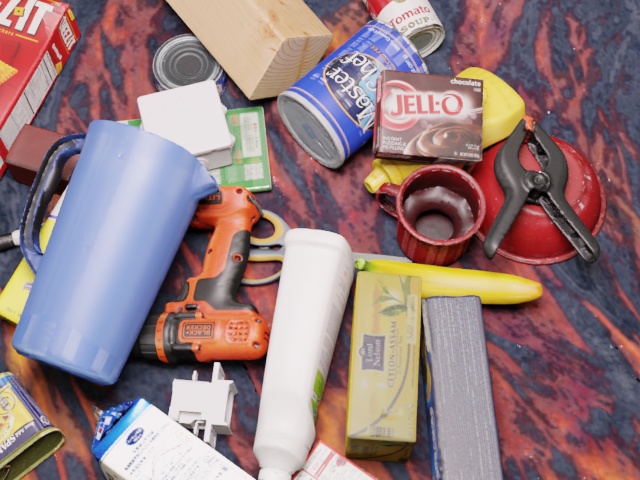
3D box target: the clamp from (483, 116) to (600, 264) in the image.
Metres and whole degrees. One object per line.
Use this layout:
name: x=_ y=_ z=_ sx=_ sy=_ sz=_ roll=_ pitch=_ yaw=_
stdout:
clamp: x=0.231 y=-0.048 z=1.107 sx=0.120 sy=0.039 sz=0.171 roll=12 pitch=65 yaw=-8

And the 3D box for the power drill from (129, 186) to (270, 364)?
power drill: x=-0.137 y=0.038 z=1.115 sx=0.184 sy=0.057 sz=0.187 roll=0 pitch=69 yaw=12

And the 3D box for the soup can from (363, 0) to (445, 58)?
soup can: x=0.095 y=-0.267 z=1.248 sx=0.068 sy=0.068 sz=0.102 roll=-22 pitch=69 yaw=-9

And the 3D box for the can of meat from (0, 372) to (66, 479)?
can of meat: x=-0.320 y=0.194 z=1.058 sx=0.102 sy=0.057 sz=0.084 roll=-38 pitch=69 yaw=-15

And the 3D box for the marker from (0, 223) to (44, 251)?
marker: x=-0.302 y=-0.009 z=1.166 sx=0.121 sy=0.020 sz=0.020 roll=-15 pitch=67 yaw=-6

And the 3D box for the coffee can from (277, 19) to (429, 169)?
coffee can: x=0.037 y=-0.162 z=1.183 sx=0.140 sy=0.103 sz=0.103 roll=-41 pitch=72 yaw=-16

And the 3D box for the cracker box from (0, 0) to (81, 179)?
cracker box: x=-0.397 y=-0.195 z=1.218 sx=0.164 sy=0.072 sz=0.213 roll=19 pitch=67 yaw=8

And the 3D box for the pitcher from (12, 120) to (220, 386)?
pitcher: x=-0.217 y=0.011 z=1.052 sx=0.144 sy=0.149 sz=0.243 roll=27 pitch=76 yaw=-29

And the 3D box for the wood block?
wood block: x=-0.092 y=-0.268 z=1.221 sx=0.090 sy=0.091 sz=0.206 roll=-17 pitch=61 yaw=-49

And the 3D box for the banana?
banana: x=0.128 y=0.046 z=1.113 sx=0.197 sy=0.070 sz=0.037 roll=7 pitch=91 yaw=-6

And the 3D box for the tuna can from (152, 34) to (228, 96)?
tuna can: x=-0.151 y=-0.196 z=1.237 sx=0.086 sy=0.034 sz=0.086 roll=-1 pitch=66 yaw=1

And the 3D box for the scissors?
scissors: x=-0.008 y=0.001 z=1.160 sx=0.201 sy=0.016 sz=0.096 roll=-10 pitch=69 yaw=-4

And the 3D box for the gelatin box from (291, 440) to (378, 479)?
gelatin box: x=0.014 y=0.251 z=1.044 sx=0.089 sy=0.030 sz=0.073 roll=32 pitch=71 yaw=16

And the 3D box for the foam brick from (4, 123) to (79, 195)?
foam brick: x=-0.298 y=-0.086 z=1.181 sx=0.078 sy=0.053 sz=0.051 roll=17 pitch=68 yaw=6

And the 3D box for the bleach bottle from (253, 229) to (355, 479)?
bleach bottle: x=-0.022 y=0.122 z=1.049 sx=0.068 sy=0.102 sz=0.250 roll=6 pitch=67 yaw=15

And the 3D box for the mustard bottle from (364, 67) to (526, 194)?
mustard bottle: x=0.128 y=-0.112 z=1.182 sx=0.191 sy=0.058 sz=0.096 roll=-36 pitch=53 yaw=-13

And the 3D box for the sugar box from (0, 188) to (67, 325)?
sugar box: x=-0.257 y=0.021 z=1.125 sx=0.093 sy=0.048 sz=0.176 roll=27 pitch=77 yaw=1

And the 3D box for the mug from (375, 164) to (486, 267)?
mug: x=0.113 y=-0.026 z=1.134 sx=0.117 sy=0.081 sz=0.093 roll=22 pitch=68 yaw=9

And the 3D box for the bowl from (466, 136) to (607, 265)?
bowl: x=0.237 y=-0.057 z=1.162 sx=0.162 sy=0.055 sz=0.162 roll=0 pitch=67 yaw=0

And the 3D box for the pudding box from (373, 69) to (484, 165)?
pudding box: x=0.113 y=-0.127 z=1.120 sx=0.113 sy=0.039 sz=0.090 roll=4 pitch=81 yaw=-11
